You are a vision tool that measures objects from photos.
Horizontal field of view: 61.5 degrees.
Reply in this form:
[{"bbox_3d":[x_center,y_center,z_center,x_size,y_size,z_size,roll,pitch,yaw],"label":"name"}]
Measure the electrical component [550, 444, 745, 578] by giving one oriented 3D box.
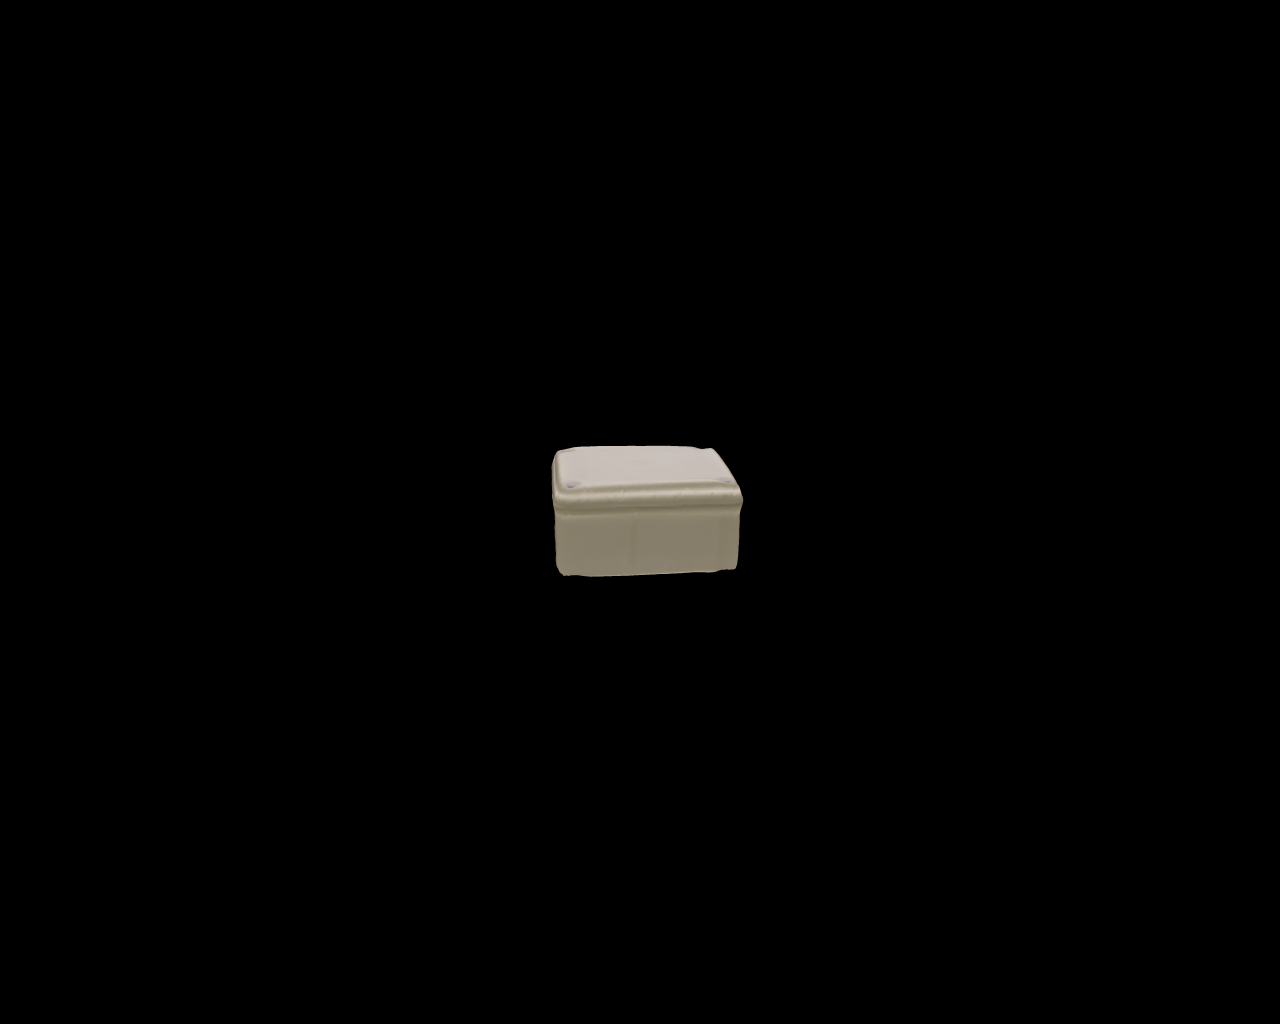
[{"bbox_3d":[0.001,-0.003,0.650,0.109,0.056,0.109,-1,16,-5],"label":"electrical component"}]
